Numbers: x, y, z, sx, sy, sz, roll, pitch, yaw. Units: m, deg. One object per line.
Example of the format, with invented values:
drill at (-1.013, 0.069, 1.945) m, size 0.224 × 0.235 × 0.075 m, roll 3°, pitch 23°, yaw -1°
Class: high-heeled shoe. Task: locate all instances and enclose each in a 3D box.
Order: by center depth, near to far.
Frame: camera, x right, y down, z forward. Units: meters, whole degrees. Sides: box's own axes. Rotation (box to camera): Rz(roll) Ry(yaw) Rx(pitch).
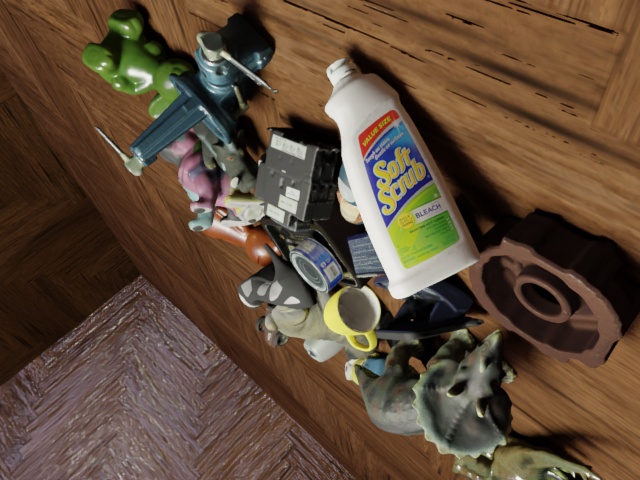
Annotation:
high-heeled shoe at (-0.073, 0.105, 0.977) m, size 0.145 × 0.086 × 0.248 m, roll 51°, pitch 151°, yaw 19°

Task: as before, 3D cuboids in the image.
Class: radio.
radio at (-0.002, -0.003, 0.885) m, size 0.230 × 0.073 × 0.131 m, roll 5°, pitch 133°, yaw 59°

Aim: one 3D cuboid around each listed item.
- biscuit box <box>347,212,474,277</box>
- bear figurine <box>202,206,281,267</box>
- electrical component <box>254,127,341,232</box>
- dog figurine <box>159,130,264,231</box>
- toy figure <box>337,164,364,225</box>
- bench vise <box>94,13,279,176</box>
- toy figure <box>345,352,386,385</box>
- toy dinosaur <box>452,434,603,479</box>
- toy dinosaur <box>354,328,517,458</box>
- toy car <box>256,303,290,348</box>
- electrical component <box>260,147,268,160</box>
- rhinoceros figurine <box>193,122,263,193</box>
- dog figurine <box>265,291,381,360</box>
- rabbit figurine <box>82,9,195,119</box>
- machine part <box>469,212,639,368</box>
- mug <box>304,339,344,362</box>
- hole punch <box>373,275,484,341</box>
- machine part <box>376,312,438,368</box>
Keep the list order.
biscuit box at (0.112, 0.009, 0.697) m, size 0.203 × 0.059 × 0.062 m, roll -12°, pitch 92°, yaw 65°
bear figurine at (-0.139, -0.030, 1.075) m, size 0.196 × 0.132 × 0.120 m, roll 22°, pitch 153°, yaw 12°
electrical component at (-0.034, -0.082, 0.756) m, size 0.115 × 0.058 × 0.134 m, roll 31°, pitch 116°, yaw 40°
dog figurine at (-0.194, -0.138, 0.989) m, size 0.108 × 0.192 × 0.219 m, roll 114°, pitch 145°, yaw -66°
toy figure at (0.051, -0.064, 0.716) m, size 0.154 × 0.058 × 0.064 m, roll 91°, pitch 171°, yaw -61°
bench vise at (-0.165, -0.175, 0.707) m, size 0.128 × 0.240 × 0.224 m, roll 48°, pitch 174°, yaw -11°
toy figure at (0.118, 0.287, 1.143) m, size 0.089 × 0.082 × 0.180 m, roll 55°, pitch 155°, yaw -12°
toy dinosaur at (0.333, 0.384, 0.893) m, size 0.199 × 0.105 × 0.470 m, roll 29°, pitch 161°, yaw 23°
toy dinosaur at (0.143, 0.231, 0.806) m, size 0.405 × 0.192 × 0.131 m, roll -31°, pitch 94°, yaw 49°
toy car at (-0.095, 0.141, 1.188) m, size 0.089 × 0.053 × 0.202 m, roll 28°, pitch 108°, yaw 41°
electrical component at (-0.070, -0.114, 0.894) m, size 0.063 × 0.021 × 0.094 m, roll 40°, pitch 156°, yaw 17°
rhinoceros figurine at (-0.158, -0.164, 0.881) m, size 0.190 × 0.073 × 0.112 m, roll 57°, pitch 158°, yaw -2°
dog figurine at (0.008, 0.178, 1.052) m, size 0.190 × 0.172 × 0.121 m, roll 52°, pitch 169°, yaw 7°
rabbit figurine at (-0.283, -0.273, 0.905) m, size 0.170 × 0.121 × 0.159 m, roll 26°, pitch 157°, yaw 12°
machine part at (0.239, 0.051, 0.563) m, size 0.179 × 0.056 × 0.179 m, roll 40°, pitch 158°, yaw 20°
mug at (0.015, 0.200, 1.148) m, size 0.081 × 0.107 × 0.109 m, roll 21°, pitch 148°, yaw 45°
hole punch at (0.143, 0.088, 0.754) m, size 0.142 × 0.116 × 0.092 m, roll 154°, pitch 110°, yaw -65°
machine part at (0.147, 0.176, 0.963) m, size 0.139 × 0.039 × 0.084 m, roll 26°, pitch 144°, yaw 45°
